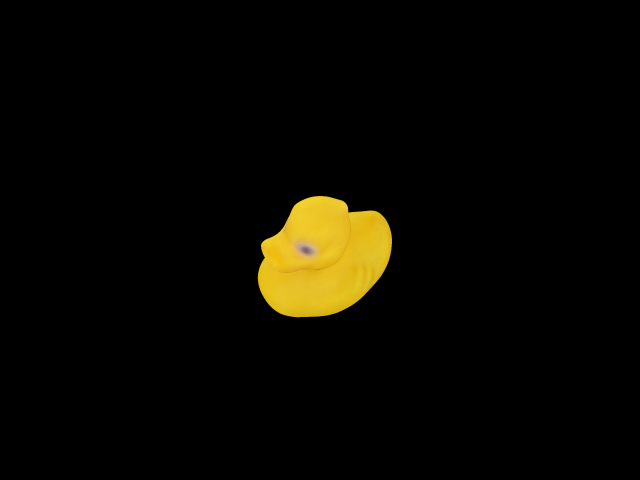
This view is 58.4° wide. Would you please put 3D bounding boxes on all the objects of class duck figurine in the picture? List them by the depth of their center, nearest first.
[{"bbox_3d":[0.004,0.001,0.400,0.105,0.086,0.077,-25,63,-14],"label":"duck figurine"}]
